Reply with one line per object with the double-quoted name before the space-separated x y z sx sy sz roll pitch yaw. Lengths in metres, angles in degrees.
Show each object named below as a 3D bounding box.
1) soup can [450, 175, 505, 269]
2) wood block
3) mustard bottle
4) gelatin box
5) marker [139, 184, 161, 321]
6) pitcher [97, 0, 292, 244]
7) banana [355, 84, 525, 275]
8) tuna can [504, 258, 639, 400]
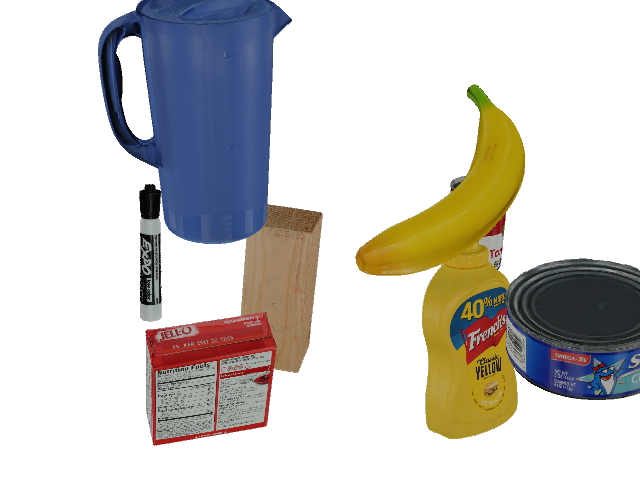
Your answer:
"soup can" 0.185 -0.018 1.269 0.068 0.102 0.068 1 23 -1
"wood block" -0.057 0.064 1.470 0.090 0.206 0.090 9 21 6
"mustard bottle" 0.137 0.080 0.986 0.096 0.191 0.058 -14 17 -33
"gelatin box" -0.067 0.083 0.640 0.073 0.030 0.089 -8 -40 -14
"marker" -0.148 0.011 0.927 0.020 0.121 0.020 2 16 -1
"pitcher" -0.120 -0.122 1.066 0.149 0.243 0.144 14 30 24
"banana" 0.095 -0.032 0.734 0.070 0.037 0.197 24 50 16
"tuna can" 0.138 0.045 0.550 0.086 0.034 0.086 -4 28 2
